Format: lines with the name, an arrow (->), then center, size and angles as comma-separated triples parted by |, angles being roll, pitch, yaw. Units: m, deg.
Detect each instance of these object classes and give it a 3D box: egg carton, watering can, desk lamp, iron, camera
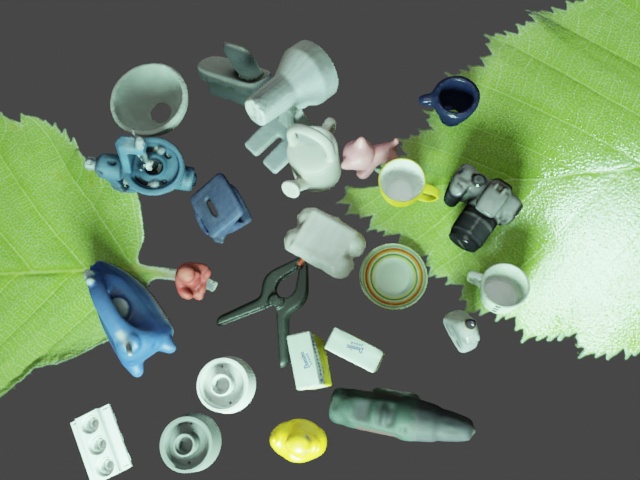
egg carton -> 0.010, 0.004, 1.125 | 0.150, 0.069, 0.107 | 28, 80, 11
watering can -> -0.015, -0.161, 1.104 | 0.101, 0.194, 0.173 | 4, 77, 6
desk lamp -> -0.062, -0.260, 1.122 | 0.118, 0.213, 0.203 | 42, 83, 13
iron -> -0.391, 0.129, 1.093 | 0.118, 0.141, 0.258 | -37, 76, -4
camera -> 0.296, -0.057, 1.099 | 0.143, 0.101, 0.137 | 35, 82, 12

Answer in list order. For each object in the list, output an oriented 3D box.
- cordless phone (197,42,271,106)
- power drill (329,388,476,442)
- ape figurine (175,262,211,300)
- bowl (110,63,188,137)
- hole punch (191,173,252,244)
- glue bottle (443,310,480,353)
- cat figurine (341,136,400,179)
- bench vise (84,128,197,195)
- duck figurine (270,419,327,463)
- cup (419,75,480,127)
cordless phone -> -0.186, -0.364, 1.173 | 0.147, 0.185, 0.094 | 16, 78, 9
power drill -> 0.133, 0.295, 0.971 | 0.229, 0.208, 0.076 | 7, 77, 7
ape figurine -> -0.254, 0.073, 1.120 | 0.078, 0.092, 0.076 | -36, 76, -4
bowl -> -0.354, -0.288, 1.226 | 0.167, 0.075, 0.167 | -1, 76, 5
hole punch -> -0.203, -0.063, 1.149 | 0.101, 0.091, 0.108 | -31, 75, -3
glue bottle -> 0.256, 0.157, 1.013 | 0.037, 0.173, 0.078 | -25, 75, -1
cat figurine -> 0.099, -0.172, 1.136 | 0.128, 0.118, 0.067 | -17, 75, 1
bench vise -> -0.367, -0.142, 1.117 | 0.207, 0.220, 0.121 | -13, 75, 2
duck figurine -> -0.042, 0.365, 1.033 | 0.104, 0.086, 0.077 | 5, 77, 6
cup -> 0.256, -0.269, 1.158 | 0.117, 0.095, 0.092 | -2, 76, 5
